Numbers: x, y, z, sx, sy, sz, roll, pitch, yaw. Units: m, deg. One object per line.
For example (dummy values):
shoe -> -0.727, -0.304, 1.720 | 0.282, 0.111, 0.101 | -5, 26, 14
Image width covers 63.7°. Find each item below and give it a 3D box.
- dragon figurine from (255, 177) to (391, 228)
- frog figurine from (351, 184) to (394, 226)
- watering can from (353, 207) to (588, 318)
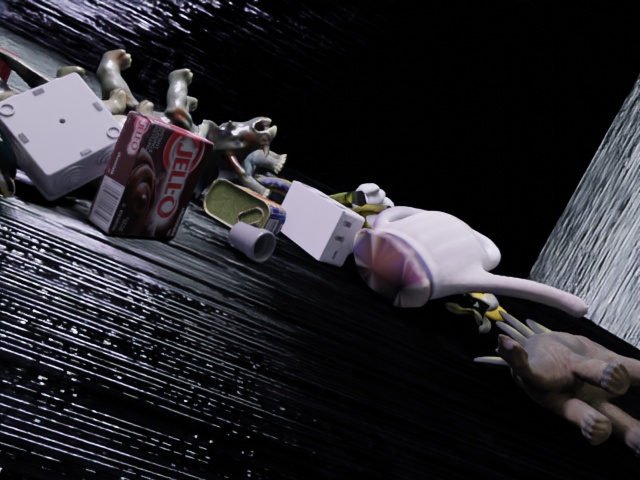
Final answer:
dragon figurine -> 0.003, -0.058, 1.147 | 0.407, 0.123, 0.243 | 24, -9, -26
frog figurine -> 0.136, -0.080, 1.338 | 0.138, 0.156, 0.124 | -16, 65, -28
watering can -> 0.198, 0.038, 0.777 | 0.226, 0.102, 0.352 | -18, 38, -34
